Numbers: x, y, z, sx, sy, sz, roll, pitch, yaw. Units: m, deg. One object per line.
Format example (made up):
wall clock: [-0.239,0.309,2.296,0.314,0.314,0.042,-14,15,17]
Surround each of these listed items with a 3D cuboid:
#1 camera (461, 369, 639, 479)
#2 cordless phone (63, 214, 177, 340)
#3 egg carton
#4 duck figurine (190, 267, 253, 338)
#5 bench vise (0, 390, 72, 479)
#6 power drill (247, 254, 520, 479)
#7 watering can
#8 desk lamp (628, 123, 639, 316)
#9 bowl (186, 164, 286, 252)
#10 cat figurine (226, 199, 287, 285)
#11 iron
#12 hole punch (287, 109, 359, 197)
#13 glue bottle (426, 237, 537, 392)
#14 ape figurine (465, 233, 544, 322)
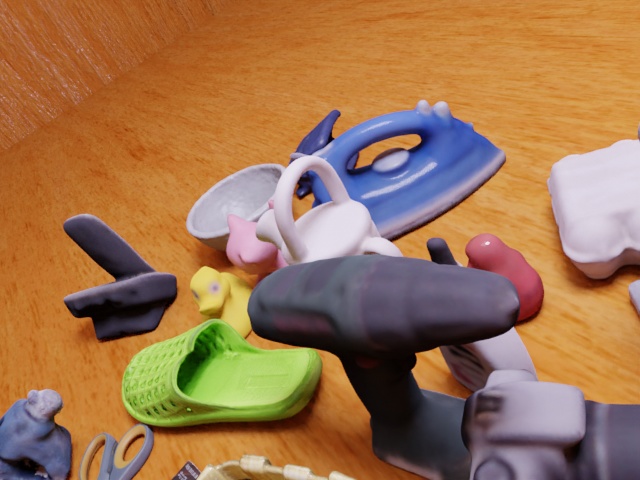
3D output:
camera: [0.164,0.148,0.362,0.136,0.101,0.143,-8,39,30]
cordless phone: [-0.301,0.042,0.786,0.147,0.185,0.094,-17,35,19]
egg carton: [0.279,-0.033,0.545,0.107,0.070,0.150,-15,36,22]
duck figurine: [-0.125,0.069,0.705,0.077,0.086,0.104,-22,34,11]
bench vise: [-0.388,0.206,0.599,0.208,0.220,0.121,-44,35,-20]
power drill: [0.057,0.090,0.423,0.228,0.209,0.076,4,46,41]
watering can: [0.004,0.004,0.593,0.172,0.194,0.101,-11,37,27]
desk lamp: [0.263,0.020,0.354,0.117,0.214,0.203,-20,34,14]
bowl: [-0.107,-0.036,0.843,0.167,0.075,0.167,-20,34,15]
cat figurine: [-0.071,0.003,0.723,0.067,0.118,0.128,-7,39,31]
iron: [0.095,-0.100,0.712,0.258,0.142,0.118,-27,33,5]
hole punch: [-0.005,-0.135,0.884,0.100,0.091,0.109,-10,38,28]
glue bottle: [0.115,0.062,0.448,0.037,0.173,0.077,-45,36,-22]
ape figurine: [0.162,0.030,0.531,0.078,0.092,0.075,-44,35,-21]
